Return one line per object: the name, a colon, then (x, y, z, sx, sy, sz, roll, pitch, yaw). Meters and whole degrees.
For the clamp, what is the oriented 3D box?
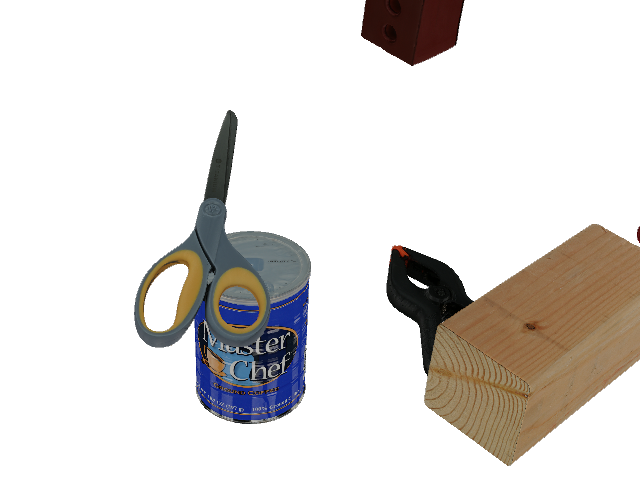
clamp: (0.128, 0.065, 1.058, 0.120, 0.039, 0.171, -4, 44, -24)

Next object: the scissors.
scissors: (-0.059, -0.006, 0.728, 0.096, 0.201, 0.016, 20, -35, 7)

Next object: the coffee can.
coffee can: (-0.062, 0.077, 0.952, 0.103, 0.140, 0.103, 2, 34, -1)

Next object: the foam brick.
foam brick: (0.067, -0.173, 0.751, 0.053, 0.078, 0.051, 36, 50, 28)

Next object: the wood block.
wood block: (0.189, 0.077, 0.865, 0.205, 0.090, 0.091, -28, 47, -35)

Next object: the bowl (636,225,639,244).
bowl: (0.421, 0.023, 1.147, 0.162, 0.055, 0.162, -1, 25, 0)
